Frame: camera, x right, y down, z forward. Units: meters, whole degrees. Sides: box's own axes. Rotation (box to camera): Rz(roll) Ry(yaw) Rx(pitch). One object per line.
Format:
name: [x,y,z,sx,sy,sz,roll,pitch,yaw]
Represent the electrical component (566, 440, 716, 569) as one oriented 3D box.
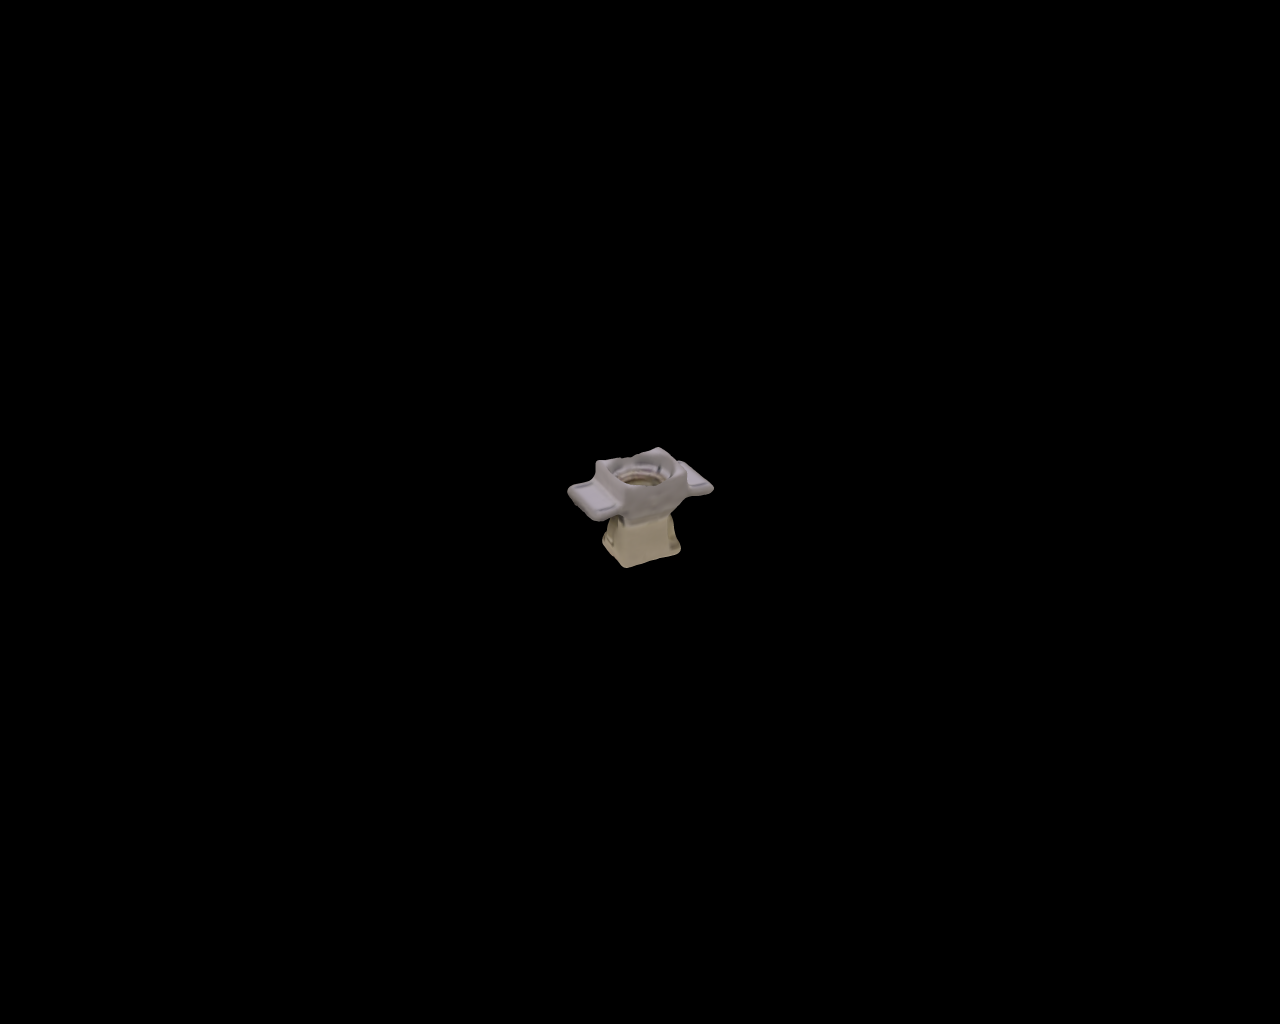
electrical component: [0.001,-0.003,0.650,0.081,0.063,0.042,-13,32,-22]
